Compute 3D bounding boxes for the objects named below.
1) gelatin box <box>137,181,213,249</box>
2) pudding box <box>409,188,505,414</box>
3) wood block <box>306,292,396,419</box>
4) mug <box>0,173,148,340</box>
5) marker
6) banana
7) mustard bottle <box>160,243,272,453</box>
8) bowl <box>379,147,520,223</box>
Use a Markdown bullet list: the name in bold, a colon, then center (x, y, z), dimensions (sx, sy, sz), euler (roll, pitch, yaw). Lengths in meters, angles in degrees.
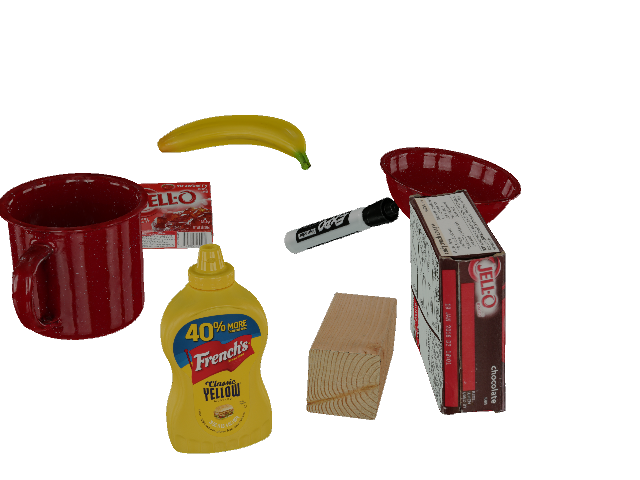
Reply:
- **gelatin box**: center (-0.158, -0.027, 1.119), dimensions (0.089, 0.073, 0.030), euler (-1, -43, -8)
- **pudding box**: center (0.074, 0.030, 0.588), dimensions (0.039, 0.090, 0.113), euler (-4, 20, -4)
- **wood block**: center (0.045, 0.148, 1.415), dimensions (0.091, 0.090, 0.206), euler (6, 18, 8)
- **mug**: center (-0.159, 0.016, 0.675), dimensions (0.093, 0.081, 0.117), euler (7, 25, 12)
- **marker**: center (0.016, -0.011, 0.829), dimensions (0.020, 0.020, 0.121), euler (0, -12, -41)
- **banana**: center (-0.100, -0.128, 1.313), dimensions (0.198, 0.037, 0.069), euler (6, 40, 15)
- **mustard bottle**: center (-0.095, 0.095, 0.962), dimensions (0.096, 0.192, 0.058), euler (-6, 20, -13)
- **bowl**: center (0.142, -0.053, 1.214), dimensions (0.162, 0.055, 0.162), euler (8, 25, -4)
